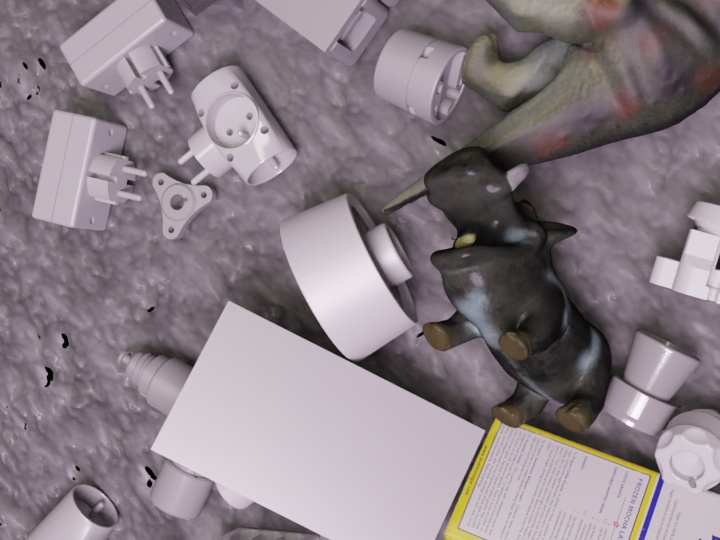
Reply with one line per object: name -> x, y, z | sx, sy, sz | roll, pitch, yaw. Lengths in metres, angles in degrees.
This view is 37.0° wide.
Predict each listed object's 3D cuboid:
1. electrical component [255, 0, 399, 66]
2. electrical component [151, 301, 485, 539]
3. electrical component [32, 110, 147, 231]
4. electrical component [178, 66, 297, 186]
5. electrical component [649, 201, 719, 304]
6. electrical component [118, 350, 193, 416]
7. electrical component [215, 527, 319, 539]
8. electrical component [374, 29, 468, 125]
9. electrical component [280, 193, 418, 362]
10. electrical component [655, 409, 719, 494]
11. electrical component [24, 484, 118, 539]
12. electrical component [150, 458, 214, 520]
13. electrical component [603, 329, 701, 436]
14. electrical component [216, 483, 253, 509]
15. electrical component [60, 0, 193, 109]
electrical component -> -0.003, -0.230, 0.744 | 0.089, 0.062, 0.150 | 39, 101, 15
electrical component -> -0.028, 0.112, 0.713 | 0.186, 0.060, 0.105 | 27, 80, -1
electrical component -> -0.196, -0.071, 0.812 | 0.076, 0.047, 0.083 | 14, 93, 18
electrical component -> -0.098, -0.094, 0.782 | 0.079, 0.044, 0.077 | -37, 78, 14
electrical component -> 0.227, -0.009, 0.667 | 0.078, 0.058, 0.057 | 17, 97, 18
electrical component -> -0.145, 0.082, 0.796 | 0.078, 0.040, 0.040 | 28, 98, 17
electrical component -> -0.067, 0.228, 0.765 | 0.066, 0.047, 0.076 | 1, 89, 18
electrical component -> 0.042, -0.133, 0.732 | 0.047, 0.055, 0.055 | 26, 97, 21
electrical component -> 0.000, 0.000, 0.717 | 0.060, 0.108, 0.108 | -28, 81, 10
electrical component -> 0.210, 0.107, 0.666 | 0.043, 0.062, 0.043 | 12, 115, 27
electrical component -> -0.213, 0.217, 0.814 | 0.077, 0.044, 0.079 | -46, 76, 12
electrical component -> -0.124, 0.145, 0.788 | 0.040, 0.040, 0.078 | 27, 97, 17
electrical component -> 0.184, 0.072, 0.685 | 0.045, 0.045, 0.055 | 28, 98, 17
electrical component -> -0.072, 0.142, 0.772 | 0.065, 0.044, 0.044 | -38, 78, 19
electrical component -> -0.165, -0.157, 0.803 | 0.083, 0.047, 0.075 | -34, 79, 15
